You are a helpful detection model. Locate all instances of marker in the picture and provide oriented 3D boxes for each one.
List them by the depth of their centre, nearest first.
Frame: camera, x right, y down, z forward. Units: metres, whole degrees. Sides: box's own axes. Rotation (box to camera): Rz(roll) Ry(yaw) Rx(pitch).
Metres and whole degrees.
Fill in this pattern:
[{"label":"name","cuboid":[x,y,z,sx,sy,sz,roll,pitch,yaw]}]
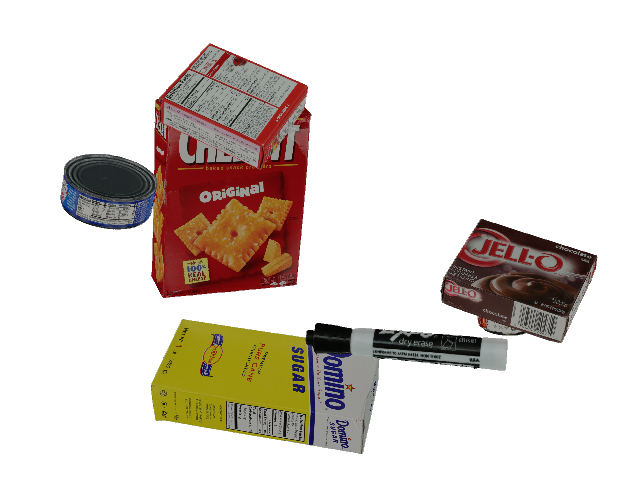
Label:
[{"label":"marker","cuboid":[0.051,0.063,0.641,0.121,0.020,0.020,4,1,11]}]

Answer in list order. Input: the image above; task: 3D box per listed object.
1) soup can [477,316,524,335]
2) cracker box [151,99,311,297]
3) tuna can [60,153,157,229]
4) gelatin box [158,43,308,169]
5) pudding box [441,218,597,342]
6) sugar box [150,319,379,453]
[{"label":"soup can","cuboid":[0.221,0.054,1.263,0.068,0.102,0.068,-1,18,0]},{"label":"cracker box","cuboid":[-0.102,-0.048,1.197,0.164,0.214,0.072,-4,24,-21]},{"label":"tuna can","cuboid":[-0.195,-0.045,0.984,0.086,0.034,0.086,12,28,-7]},{"label":"gelatin box","cuboid":[-0.065,-0.101,0.794,0.089,0.073,0.030,25,-37,11]},{"label":"pudding box","cuboid":[0.174,0.034,0.936,0.114,0.039,0.090,20,45,18]},{"label":"sugar box","cuboid":[-0.043,0.119,0.889,0.176,0.048,0.093,5,35,9]}]
